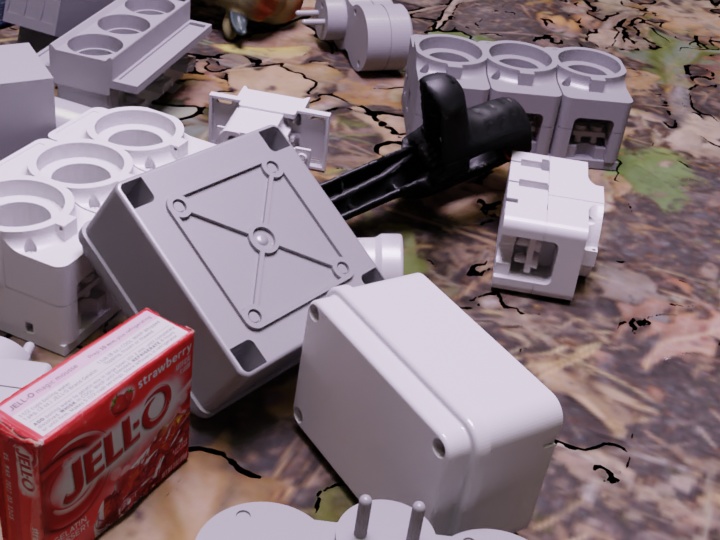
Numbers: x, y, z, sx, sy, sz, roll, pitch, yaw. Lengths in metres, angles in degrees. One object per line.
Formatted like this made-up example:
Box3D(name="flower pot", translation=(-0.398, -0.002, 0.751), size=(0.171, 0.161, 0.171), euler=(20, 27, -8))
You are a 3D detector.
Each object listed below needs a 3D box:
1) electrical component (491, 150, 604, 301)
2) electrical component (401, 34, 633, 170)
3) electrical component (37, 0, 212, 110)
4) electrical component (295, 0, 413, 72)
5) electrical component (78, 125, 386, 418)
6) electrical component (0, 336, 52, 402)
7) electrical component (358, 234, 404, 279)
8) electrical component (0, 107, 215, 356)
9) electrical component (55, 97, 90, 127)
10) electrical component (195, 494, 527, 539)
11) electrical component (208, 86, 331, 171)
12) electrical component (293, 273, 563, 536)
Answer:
Box3D(name="electrical component", translation=(0.112, -0.027, 0.641), size=(0.056, 0.050, 0.089), euler=(10, 34, 5))
Box3D(name="electrical component", translation=(0.110, -0.126, 0.777), size=(0.150, 0.061, 0.089), euler=(4, 34, -5))
Box3D(name="electrical component", translation=(-0.164, -0.144, 0.748), size=(0.079, 0.063, 0.121), euler=(14, 34, 10))
Box3D(name="electrical component", translation=(-0.015, -0.207, 0.881), size=(0.074, 0.052, 0.138), euler=(-6, 36, -19))
Box3D(name="electrical component", translation=(-0.059, -0.002, 0.522), size=(0.109, 0.056, 0.108), euler=(-29, 81, -43))
Box3D(name="electrical component", translation=(-0.165, 0.054, 0.468), size=(0.066, 0.047, 0.076), euler=(8, 34, 0))
Box3D(name="electrical component", translation=(0.000, 0.000, 0.589), size=(0.046, 0.040, 0.040), euler=(1, 34, 0))
Box3D(name="electrical component", translation=(-0.151, -0.031, 0.584), size=(0.089, 0.061, 0.150), euler=(19, 36, 17))
Box3D(name="electrical component", translation=(-0.195, -0.092, 0.687), size=(0.046, 0.040, 0.040), euler=(15, 34, 3))
Box3D(name="electrical component", translation=(0.007, 0.110, 0.395), size=(0.138, 0.073, 0.052), euler=(7, 34, -1))
Box3D(name="electrical component", translation=(-0.063, -0.084, 0.699), size=(0.081, 0.042, 0.063), euler=(11, 35, 6))
Box3D(name="electrical component", translation=(0.024, 0.062, 0.467), size=(0.057, 0.078, 0.113), euler=(-12, 39, -31))
